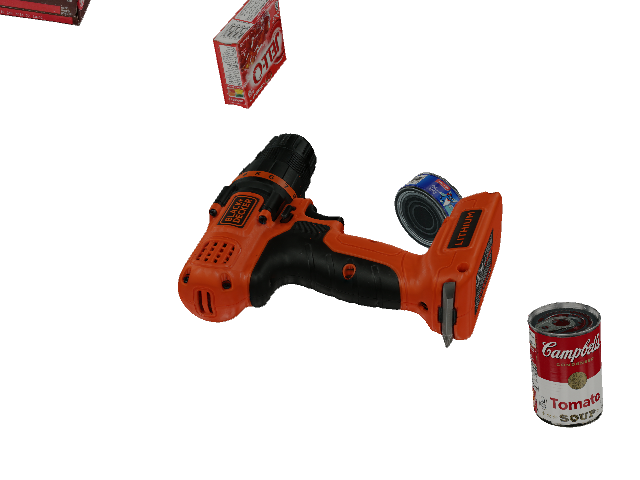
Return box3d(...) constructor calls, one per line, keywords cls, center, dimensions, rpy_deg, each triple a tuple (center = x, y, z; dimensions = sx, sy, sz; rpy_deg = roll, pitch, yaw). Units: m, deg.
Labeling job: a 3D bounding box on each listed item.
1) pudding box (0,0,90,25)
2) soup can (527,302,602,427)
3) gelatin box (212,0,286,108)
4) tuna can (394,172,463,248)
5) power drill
box3d(cls="pudding box", center=(-0.234, -0.225, 0.891), dimensions=(0.090, 0.039, 0.113), rpy_deg=(8, 36, -5))
box3d(cls="soup can", center=(0.237, 0.120, 1.030), dimensions=(0.068, 0.102, 0.068), rpy_deg=(-7, 21, 2))
box3d(cls="gelatin box", center=(-0.065, -0.182, 1.019), dimensions=(0.030, 0.073, 0.089), rpy_deg=(13, 46, 21))
box3d(cls="tuna can", center=(0.126, -0.033, 1.227), dimensions=(0.033, 0.086, 0.086), rpy_deg=(-36, 21, -31))
box3d(cls="power drill", center=(0.020, -0.006, 0.699), dimensions=(0.188, 0.057, 0.184), rpy_deg=(7, 40, 17))
